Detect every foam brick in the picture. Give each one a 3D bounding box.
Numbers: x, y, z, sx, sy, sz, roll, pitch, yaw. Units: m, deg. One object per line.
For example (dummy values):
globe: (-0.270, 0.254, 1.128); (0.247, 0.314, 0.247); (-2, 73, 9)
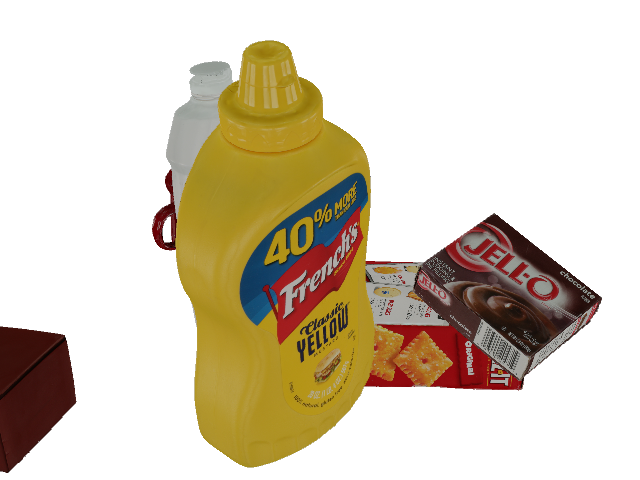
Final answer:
foam brick: (-0.197, 0.096, 0.664); (0.053, 0.051, 0.078); (7, 29, 21)

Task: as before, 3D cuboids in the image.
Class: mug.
mug: (-0.126, -0.025, 1.121); (0.117, 0.081, 0.093); (-28, 48, -36)

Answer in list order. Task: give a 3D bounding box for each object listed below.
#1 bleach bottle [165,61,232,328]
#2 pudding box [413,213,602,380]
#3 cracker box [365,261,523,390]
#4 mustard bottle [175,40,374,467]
bleach bottle: (-0.059, -0.015, 0.820); (0.102, 0.251, 0.068); (-21, 30, -27)
pudding box: (0.142, 0.041, 0.815); (0.089, 0.039, 0.114); (-33, 63, -30)
cracker box: (0.078, 0.079, 1.019); (0.213, 0.072, 0.164); (2, 19, 2)
mustard bottle: (-0.017, 0.004, 0.457); (0.058, 0.192, 0.096); (29, 48, 34)
